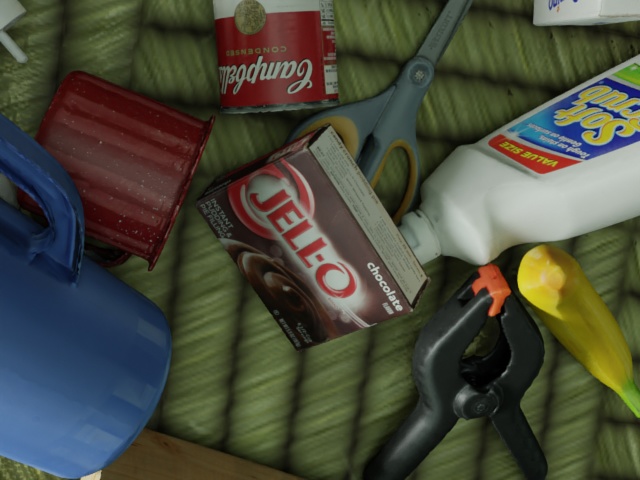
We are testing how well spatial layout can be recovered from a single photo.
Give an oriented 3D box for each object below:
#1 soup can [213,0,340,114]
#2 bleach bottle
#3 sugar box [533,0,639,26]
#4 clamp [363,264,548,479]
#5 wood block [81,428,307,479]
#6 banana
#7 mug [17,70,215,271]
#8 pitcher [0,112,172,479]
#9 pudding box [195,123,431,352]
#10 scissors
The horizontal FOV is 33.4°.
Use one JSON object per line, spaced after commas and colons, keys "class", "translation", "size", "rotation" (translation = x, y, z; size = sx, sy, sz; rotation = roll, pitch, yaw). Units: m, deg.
{"class": "soup can", "translation": [-0.026, -0.123, 0.594], "size": [0.068, 0.068, 0.102], "rotation": [-5, 99, -11]}
{"class": "bleach bottle", "translation": [0.162, -0.046, 0.628], "size": [0.250, 0.103, 0.068], "rotation": [-26, 134, -6]}
{"class": "sugar box", "translation": [0.159, -0.212, 0.605], "size": [0.048, 0.093, 0.176], "rotation": [-4, 100, -11]}
{"class": "clamp", "translation": [0.082, 0.095, 0.644], "size": [0.120, 0.039, 0.171], "rotation": [-13, 121, -12]}
{"class": "wood block", "translation": [-0.043, 0.191, 0.618], "size": [0.206, 0.090, 0.091], "rotation": [21, 110, -14]}
{"class": "banana", "translation": [0.153, 0.042, 0.633], "size": [0.037, 0.070, 0.197], "rotation": [-47, 138, 0]}
{"class": "mug", "translation": [-0.116, -0.032, 0.587], "size": [0.081, 0.093, 0.117], "rotation": [23, 130, -9]}
{"class": "pitcher", "translation": [-0.185, 0.020, 0.519], "size": [0.242, 0.149, 0.145], "rotation": [36, 70, -35]}
{"class": "pudding box", "translation": [-0.004, 0.001, 0.608], "size": [0.090, 0.039, 0.113], "rotation": [-23, 109, 39]}
{"class": "scissors", "translation": [0.038, -0.097, 0.638], "size": [0.096, 0.016, 0.202], "rotation": [14, 95, -13]}
